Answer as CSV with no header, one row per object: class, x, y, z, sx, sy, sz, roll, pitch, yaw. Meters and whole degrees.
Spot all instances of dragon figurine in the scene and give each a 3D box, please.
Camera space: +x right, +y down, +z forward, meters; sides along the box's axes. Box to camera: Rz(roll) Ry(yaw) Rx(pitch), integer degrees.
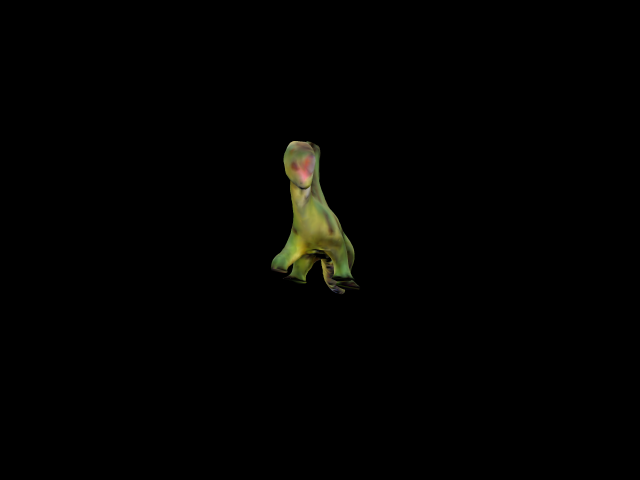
dragon figurine,0.003,-0.043,0.850,0.122,0.245,0.406,-2,-12,8
